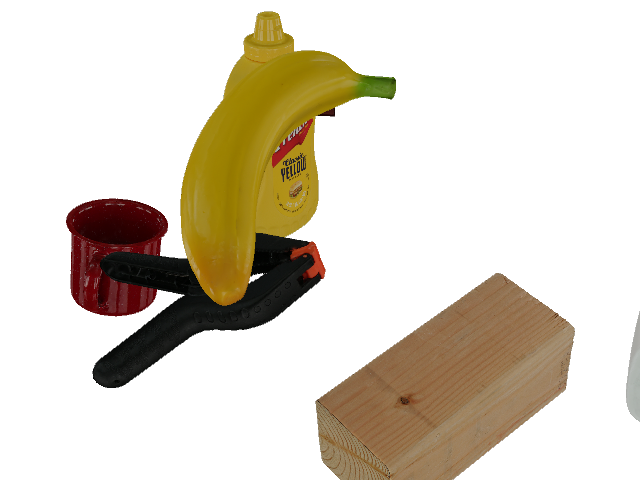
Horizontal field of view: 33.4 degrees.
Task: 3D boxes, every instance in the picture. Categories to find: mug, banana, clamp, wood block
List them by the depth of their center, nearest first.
[{"bbox_3d":[-0.027,-0.047,0.534,0.070,0.037,0.197,19,46,16],"label":"banana"},{"bbox_3d":[-0.083,0.043,0.738,0.172,0.120,0.039,-11,-40,15],"label":"clamp"},{"bbox_3d":[0.105,0.128,0.887,0.205,0.090,0.091,-32,50,-24],"label":"wood block"},{"bbox_3d":[-0.194,0.023,0.992,0.093,0.081,0.117,10,29,2],"label":"mug"}]

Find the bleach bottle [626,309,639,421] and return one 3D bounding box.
[{"bbox_3d":[0.281,0.057,0.759,0.103,0.068,0.250,11,22,19],"label":"bleach bottle"}]

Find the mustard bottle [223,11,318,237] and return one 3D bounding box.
[{"bbox_3d":[-0.042,-0.098,0.897,0.058,0.192,0.096,22,37,33],"label":"mustard bottle"}]

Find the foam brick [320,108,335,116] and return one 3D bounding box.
[{"bbox_3d":[-0.027,-0.163,1.162,0.078,0.051,0.053,0,11,-18],"label":"foam brick"}]
